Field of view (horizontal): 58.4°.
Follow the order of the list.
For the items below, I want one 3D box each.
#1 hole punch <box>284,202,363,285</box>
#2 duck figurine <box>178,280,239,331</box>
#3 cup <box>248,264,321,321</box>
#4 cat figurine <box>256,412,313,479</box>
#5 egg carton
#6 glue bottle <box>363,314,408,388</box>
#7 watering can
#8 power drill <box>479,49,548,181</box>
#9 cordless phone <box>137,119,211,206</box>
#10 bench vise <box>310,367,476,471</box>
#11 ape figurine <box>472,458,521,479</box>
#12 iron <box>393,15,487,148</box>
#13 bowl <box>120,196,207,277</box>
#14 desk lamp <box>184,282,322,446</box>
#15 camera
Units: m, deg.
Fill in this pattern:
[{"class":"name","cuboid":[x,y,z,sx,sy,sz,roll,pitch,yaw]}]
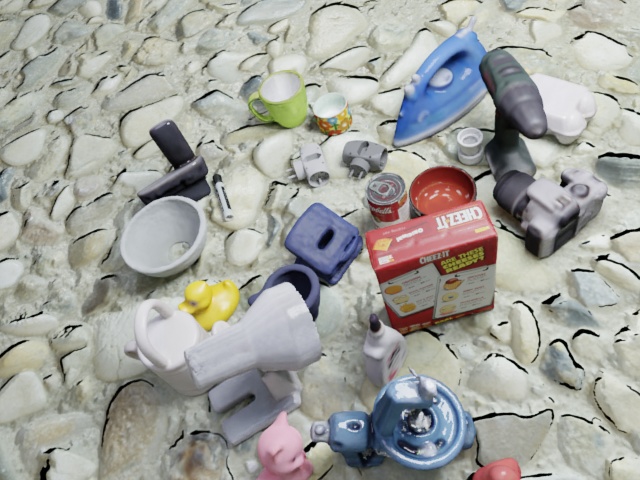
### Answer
[{"class":"hole punch","cuboid":[0.009,0.003,0.971,0.100,0.091,0.109,24,66,28]},{"class":"duck figurine","cuboid":[-0.192,0.098,0.967,0.105,0.086,0.077,-38,56,-11]},{"class":"cup","cuboid":[-0.049,0.103,0.918,0.117,0.095,0.091,-15,55,6]},{"class":"cat figurine","cuboid":[-0.062,0.305,0.774,0.067,0.118,0.128,26,67,29]},{"class":"egg carton","cuboid":[0.412,-0.238,1.031,0.149,0.069,0.107,27,68,29]},{"class":"glue bottle","cuboid":[0.086,0.147,0.803,0.037,0.173,0.078,19,64,26]},{"class":"watering can","cuboid":[-0.217,0.155,0.870,0.173,0.194,0.100,-26,54,-2]},{"class":"power drill","cuboid":[0.317,-0.194,0.943,0.075,0.209,0.229,-14,55,7]},{"class":"cordless phone","cuboid":[-0.302,-0.144,1.098,0.148,0.185,0.094,-36,55,-9]},{"class":"bench vise","cuboid":[0.089,0.235,0.715,0.207,0.220,0.121,-24,54,0]},{"class":"ape figurine","cuboid":[0.226,0.305,0.709,0.076,0.092,0.078,22,66,27]},{"class":"iron","cuboid":[0.221,-0.300,1.082,0.258,0.142,0.118,-44,57,-14]},{"class":"bowl","cuboid":[-0.276,0.005,1.059,0.167,0.075,0.167,-7,56,11]},{"class":"desk lamp","cuboid":[-0.088,0.176,0.808,0.203,0.214,0.117,-32,55,-6]},{"class":"camera","cuboid":[0.358,-0.069,0.915,0.143,0.101,0.136,-37,55,-10]}]
